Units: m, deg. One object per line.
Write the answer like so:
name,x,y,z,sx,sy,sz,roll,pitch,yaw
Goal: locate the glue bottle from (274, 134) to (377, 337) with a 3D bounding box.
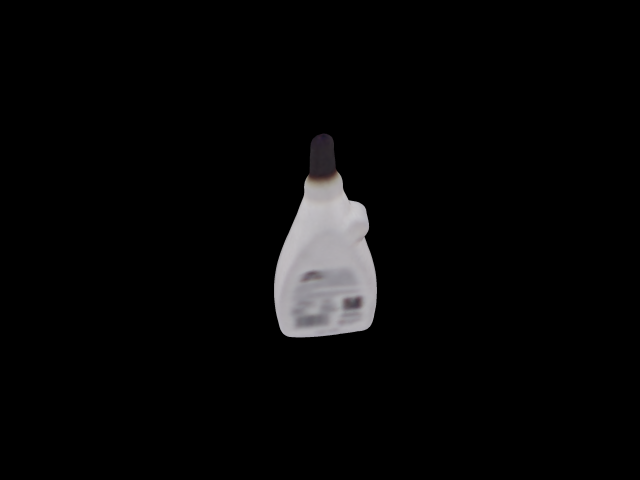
glue bottle,0.004,0.001,0.400,0.078,0.173,0.037,-4,43,-4
